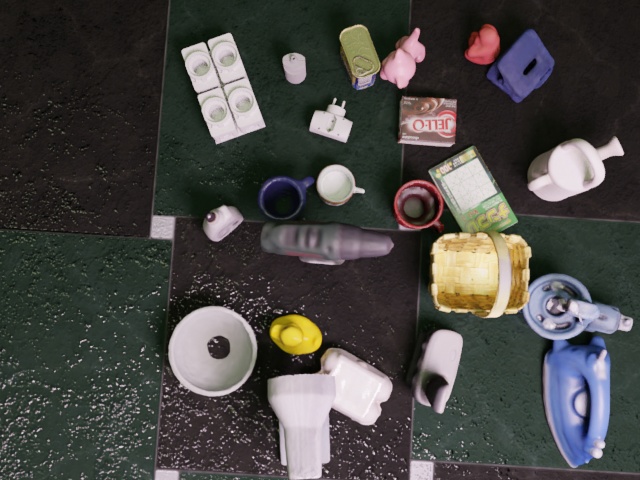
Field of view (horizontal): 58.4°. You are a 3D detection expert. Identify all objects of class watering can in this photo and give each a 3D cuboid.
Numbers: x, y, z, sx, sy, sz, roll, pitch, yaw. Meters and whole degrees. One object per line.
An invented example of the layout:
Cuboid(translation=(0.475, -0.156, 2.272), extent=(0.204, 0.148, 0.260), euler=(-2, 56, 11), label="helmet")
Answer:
Cuboid(translation=(0.475, -0.140, 1.067), extent=(0.101, 0.194, 0.173), euler=(43, 87, 3), label="watering can")

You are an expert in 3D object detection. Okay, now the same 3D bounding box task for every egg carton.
Cuboid(translation=(0.059, 0.279, 1.099), extent=(0.150, 0.069, 0.107), euler=(28, 87, 2), label="egg carton")

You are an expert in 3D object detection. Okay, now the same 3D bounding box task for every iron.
Cuboid(translation=(0.497, 0.311, 1.064), extent=(0.118, 0.141, 0.258), euler=(0, 86, 0), label="iron")

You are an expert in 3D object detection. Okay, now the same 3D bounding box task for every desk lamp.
Cuboid(translation=(-0.027, 0.327, 1.023), extent=(0.118, 0.213, 0.203), euler=(-3, 86, 0), label="desk lamp")

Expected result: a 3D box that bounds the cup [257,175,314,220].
Cuboid(translation=(-0.061, -0.082, 1.109), extent=(0.118, 0.095, 0.092), euler=(-36, 87, -2), label="cup")

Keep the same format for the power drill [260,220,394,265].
Cuboid(translation=(0.010, 0.004, 1.047), extent=(0.229, 0.208, 0.076), euler=(4, 86, 0), label="power drill")

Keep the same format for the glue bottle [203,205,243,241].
Cuboid(translation=(-0.189, -0.036, 1.066), extent=(0.078, 0.173, 0.037), euler=(-40, 87, -2), label="glue bottle")

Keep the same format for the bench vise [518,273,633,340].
Cuboid(translation=(0.472, 0.118, 1.037), extent=(0.207, 0.219, 0.121), euler=(-4, 86, 0), label="bench vise")

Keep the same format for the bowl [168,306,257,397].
Cuboid(translation=(-0.200, 0.209, 1.099), extent=(0.167, 0.074, 0.167), euler=(0, 86, 0), label="bowl")

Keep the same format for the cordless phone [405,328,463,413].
Cuboid(translation=(0.223, 0.239, 1.045), extent=(0.094, 0.185, 0.148), euler=(13, 86, 1), label="cordless phone")

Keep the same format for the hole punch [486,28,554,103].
Cuboid(translation=(0.404, -0.344, 1.131), extent=(0.101, 0.091, 0.109), euler=(41, 87, 2), label="hole punch")

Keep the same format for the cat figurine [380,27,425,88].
Cuboid(translation=(0.162, -0.353, 1.117), extent=(0.067, 0.117, 0.128), euler=(28, 87, 2), label="cat figurine")

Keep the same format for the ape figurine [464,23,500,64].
Cuboid(translation=(0.326, -0.392, 1.133), extent=(0.078, 0.092, 0.076), euler=(-37, 87, -2), label="ape figurine")

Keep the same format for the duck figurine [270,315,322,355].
Cuboid(translation=(-0.048, 0.184, 1.096), extent=(0.104, 0.086, 0.077), euler=(17, 86, 1), label="duck figurine")
